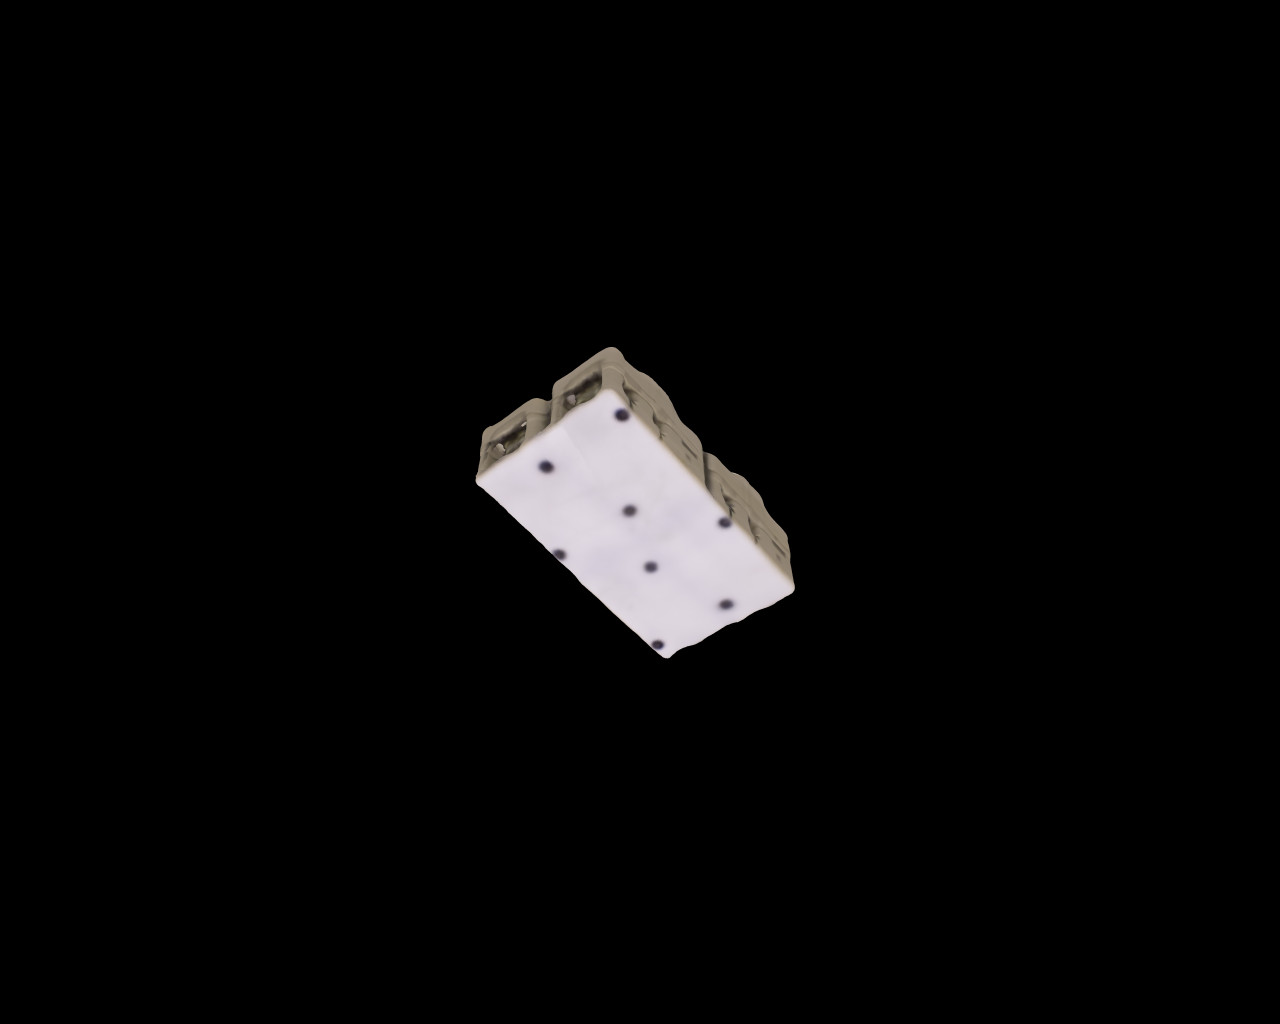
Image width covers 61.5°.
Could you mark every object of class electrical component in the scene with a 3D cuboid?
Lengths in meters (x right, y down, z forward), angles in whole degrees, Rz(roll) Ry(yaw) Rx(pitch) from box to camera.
[{"bbox_3d":[0.001,-0.003,0.650,0.105,0.186,0.060,-32,32,22],"label":"electrical component"}]
